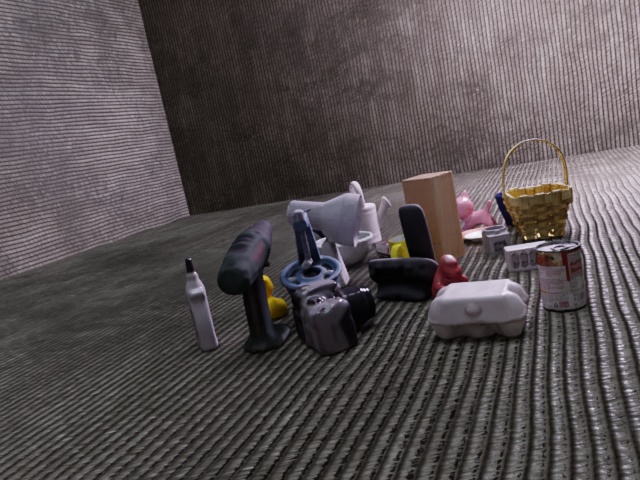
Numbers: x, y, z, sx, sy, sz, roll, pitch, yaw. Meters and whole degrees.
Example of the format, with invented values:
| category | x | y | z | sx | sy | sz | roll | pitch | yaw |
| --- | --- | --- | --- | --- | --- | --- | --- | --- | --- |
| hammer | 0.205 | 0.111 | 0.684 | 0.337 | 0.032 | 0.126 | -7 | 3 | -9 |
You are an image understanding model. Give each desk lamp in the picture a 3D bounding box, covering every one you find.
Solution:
| category | x | y | z | sx | sy | sz | roll | pitch | yaw |
| --- | --- | --- | --- | --- | --- | --- | --- | --- | --- |
| desk lamp | 0.012 | 0.005 | 1.314 | 0.203 | 0.214 | 0.118 | -9 | 10 | 13 |

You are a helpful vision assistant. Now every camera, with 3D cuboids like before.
| category | x | y | z | sx | sy | sz | roll | pitch | yaw |
| --- | --- | --- | --- | --- | --- | --- | --- | --- | --- |
| camera | 0.029 | 0.118 | 0.985 | 0.137 | 0.101 | 0.143 | -15 | 11 | -19 |

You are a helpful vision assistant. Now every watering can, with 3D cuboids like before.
| category | x | y | z | sx | sy | sz | roll | pitch | yaw |
| --- | --- | --- | --- | --- | --- | --- | --- | --- | --- |
| watering can | 0.128 | -0.085 | 1.745 | 0.173 | 0.194 | 0.100 | -17 | 12 | -29 |

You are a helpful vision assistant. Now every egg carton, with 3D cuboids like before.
| category | x | y | z | sx | sy | sz | roll | pitch | yaw |
| --- | --- | --- | --- | --- | --- | --- | --- | --- | --- |
| egg carton | 0.245 | 0.108 | 0.888 | 0.150 | 0.069 | 0.107 | -7 | 11 | 24 |

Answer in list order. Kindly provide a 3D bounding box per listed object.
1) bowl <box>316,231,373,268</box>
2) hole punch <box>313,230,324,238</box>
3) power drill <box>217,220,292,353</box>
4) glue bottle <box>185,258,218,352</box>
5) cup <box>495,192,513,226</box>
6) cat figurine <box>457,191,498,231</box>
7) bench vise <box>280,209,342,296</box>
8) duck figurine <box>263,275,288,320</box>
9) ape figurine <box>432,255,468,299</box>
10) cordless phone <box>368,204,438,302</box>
| category | x | y | z | sx | sy | sz | roll | pitch | yaw |
| --- | --- | --- | --- | --- | --- | --- | --- | --- | --- |
| bowl | 0.063 | 0.031 | 1.511 | 0.167 | 0.075 | 0.167 | -11 | 10 | 2 |
| hole punch | 0.039 | -0.006 | 1.703 | 0.101 | 0.091 | 0.108 | -17 | 11 | -28 |
| power drill | -0.113 | 0.083 | 1.030 | 0.075 | 0.208 | 0.230 | -9 | 10 | 12 |
| glue bottle | -0.228 | 0.117 | 1.071 | 0.037 | 0.173 | 0.078 | -15 | 11 | -18 |
| cup | 0.547 | -0.088 | 1.578 | 0.117 | 0.095 | 0.092 | -3 | 13 | 41 |
| cat figurine | 0.423 | -0.080 | 1.608 | 0.127 | 0.118 | 0.067 | -6 | 11 | 29 |
| bench vise | -0.032 | 0.042 | 1.132 | 0.122 | 0.220 | 0.207 | -14 | 10 | -16 |
| duck figurine | -0.114 | 0.117 | 1.196 | 0.078 | 0.086 | 0.104 | -17 | 12 | -30 |
| ape figurine | 0.234 | 0.072 | 1.035 | 0.078 | 0.092 | 0.076 | -16 | 11 | -23 |
| cordless phone | 0.162 | 0.021 | 1.134 | 0.147 | 0.185 | 0.094 | -5 | 12 | 33 |
